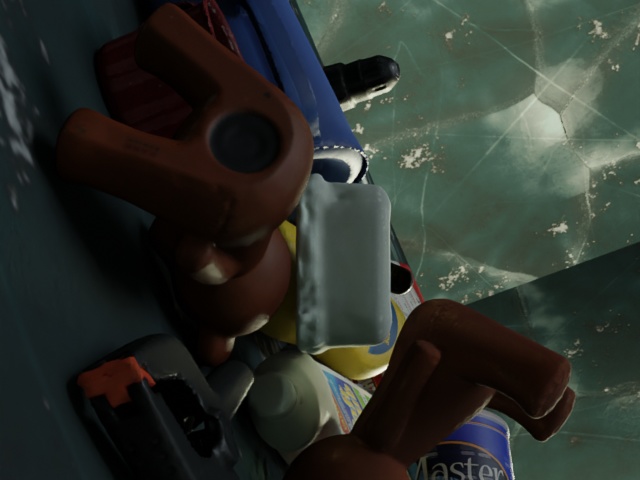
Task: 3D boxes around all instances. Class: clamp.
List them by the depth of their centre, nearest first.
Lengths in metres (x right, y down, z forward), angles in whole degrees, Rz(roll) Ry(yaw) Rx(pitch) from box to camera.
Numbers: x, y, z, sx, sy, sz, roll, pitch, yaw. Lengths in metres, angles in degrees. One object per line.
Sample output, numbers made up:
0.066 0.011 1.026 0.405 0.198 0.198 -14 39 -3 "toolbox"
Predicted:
-0.062 0.098 0.545 0.210 0.036 0.164 61 11 -51 "clamp"
-0.006 0.001 0.970 0.172 0.039 0.120 14 -21 46 "clamp"

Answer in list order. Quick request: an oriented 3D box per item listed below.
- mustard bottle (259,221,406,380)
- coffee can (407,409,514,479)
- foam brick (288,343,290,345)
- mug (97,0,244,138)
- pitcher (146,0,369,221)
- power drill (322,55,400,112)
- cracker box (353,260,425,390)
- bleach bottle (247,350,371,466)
0.017 0.062 0.883 0.191 0.058 0.096 34 38 -35 "mustard bottle"
0.094 0.206 0.775 0.102 0.103 0.140 61 22 -51 "coffee can"
0.017 0.102 0.985 0.051 0.078 0.053 30 42 -81 "foam brick"
-0.097 -0.115 0.714 0.093 0.081 0.117 59 13 -55 "mug"
-0.061 -0.142 0.871 0.144 0.149 0.243 10 53 -56 "pitcher"
0.005 -0.091 1.097 0.057 0.185 0.187 40 38 -58 "power drill"
0.064 0.102 1.155 0.213 0.072 0.164 16 47 -64 "cracker box"
0.002 0.146 0.811 0.250 0.068 0.102 48 23 -66 "bleach bottle"
